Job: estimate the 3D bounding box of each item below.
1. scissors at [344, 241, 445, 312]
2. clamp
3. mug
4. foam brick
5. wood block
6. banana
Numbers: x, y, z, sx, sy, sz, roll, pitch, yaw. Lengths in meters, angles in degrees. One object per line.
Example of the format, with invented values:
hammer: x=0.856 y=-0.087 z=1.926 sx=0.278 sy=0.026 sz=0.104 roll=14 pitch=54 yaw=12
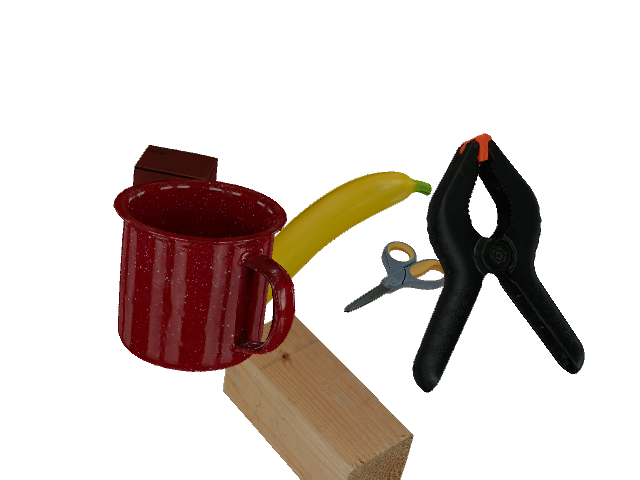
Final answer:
scissors: x=0.075 y=0.041 z=1.286 sx=0.201 sy=0.016 sz=0.096 roll=-10 pitch=41 yaw=-41
clamp: x=0.103 y=0.019 z=0.707 sx=0.120 sy=0.171 sz=0.039 roll=-13 pitch=-4 yaw=-22
mug: x=-0.060 y=0.023 z=0.583 sx=0.117 sy=0.081 sz=0.093 roll=22 pitch=26 yaw=33
foam brick: x=-0.150 y=-0.059 z=1.105 sx=0.078 sy=0.051 sz=0.053 roll=11 pitch=31 yaw=4
wood block: x=-0.007 y=0.185 z=1.148 sx=0.090 sy=0.090 sz=0.206 roll=-23 pitch=51 yaw=-32
banana: x=0.007 y=-0.007 z=0.942 sx=0.198 sy=0.069 sz=0.037 roll=-32 pitch=42 yaw=4
